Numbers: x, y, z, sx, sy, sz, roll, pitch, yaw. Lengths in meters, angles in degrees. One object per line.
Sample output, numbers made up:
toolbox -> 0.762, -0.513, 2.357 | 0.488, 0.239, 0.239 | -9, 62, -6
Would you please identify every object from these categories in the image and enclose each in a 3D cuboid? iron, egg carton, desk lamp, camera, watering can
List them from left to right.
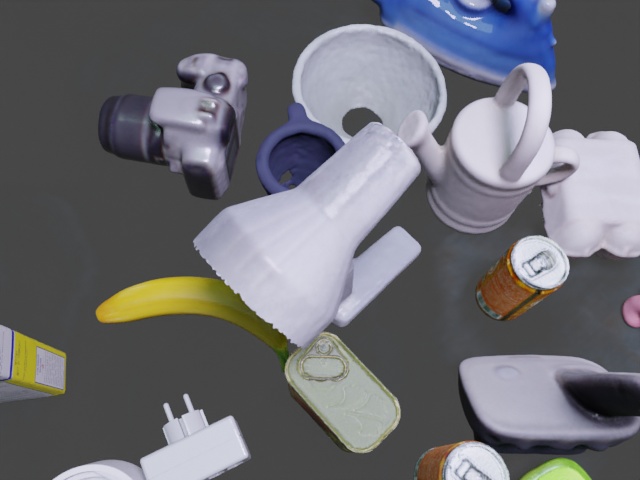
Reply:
camera -> -0.153, -0.131, 0.600 | 0.137, 0.101, 0.143 | 9, 67, 0
desk lamp -> 0.005, 0.002, 0.495 | 0.203, 0.213, 0.118 | -42, 76, -18
iron -> 0.186, -0.281, 0.664 | 0.258, 0.141, 0.119 | 33, 69, 10
watering can -> 0.165, -0.087, 0.553 | 0.173, 0.194, 0.101 | -14, 69, -9
egg carton -> 0.288, -0.050, 0.614 | 0.107, 0.069, 0.150 | 1, 67, -3

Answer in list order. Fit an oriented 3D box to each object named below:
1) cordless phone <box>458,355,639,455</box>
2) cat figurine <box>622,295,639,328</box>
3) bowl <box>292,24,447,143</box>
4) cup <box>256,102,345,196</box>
cordless phone -> 0.204, 0.126, 0.472 | 0.147, 0.185, 0.094 | -2, 67, -4
cat figurine -> 0.363, 0.093, 0.534 | 0.067, 0.118, 0.127 | -16, 69, -10
bowl -> 0.051, -0.151, 0.637 | 0.167, 0.075, 0.167 | 1, 67, -3
cup -> -0.020, -0.071, 0.588 | 0.092, 0.095, 0.117 | -7, 68, -7
